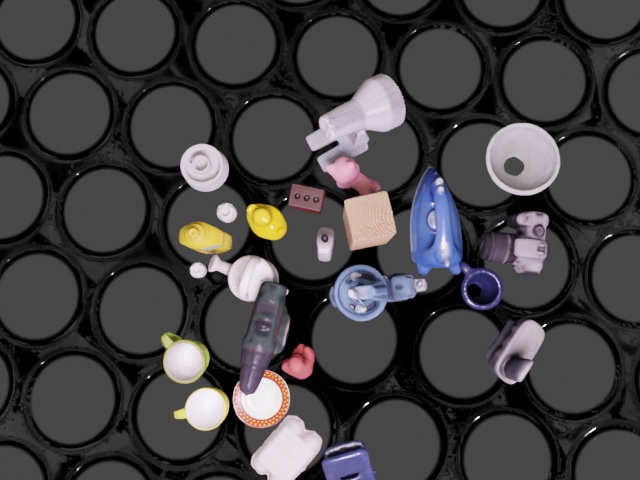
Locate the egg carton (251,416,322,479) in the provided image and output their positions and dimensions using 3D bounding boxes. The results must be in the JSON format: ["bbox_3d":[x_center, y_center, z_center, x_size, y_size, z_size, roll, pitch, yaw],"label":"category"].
[{"bbox_3d":[-0.073,0.469,1.265,0.107,0.069,0.150,40,86,5],"label":"egg carton"}]

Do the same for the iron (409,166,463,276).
[{"bbox_3d":[0.262,-0.052,1.274,0.118,0.141,0.258,-4,84,1],"label":"iron"}]

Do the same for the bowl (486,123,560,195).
[{"bbox_3d":[0.456,-0.179,1.316,0.167,0.075,0.167,0,84,1],"label":"bowl"}]

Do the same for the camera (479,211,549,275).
[{"bbox_3d":[0.435,0.003,1.285,0.136,0.101,0.143,6,84,2],"label":"camera"}]

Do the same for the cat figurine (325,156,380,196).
[{"bbox_3d":[0.076,-0.144,1.298,0.127,0.118,0.067,33,86,4],"label":"cat figurine"}]

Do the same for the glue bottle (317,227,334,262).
[{"bbox_3d":[0.012,0.004,1.257,0.037,0.173,0.078,3,84,2],"label":"glue bottle"}]

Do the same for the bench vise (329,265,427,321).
[{"bbox_3d":[0.120,0.097,1.222,0.207,0.220,0.121,-26,84,-1],"label":"bench vise"}]

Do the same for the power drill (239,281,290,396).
[{"bbox_3d":[-0.116,0.204,1.222,0.075,0.208,0.230,11,85,3],"label":"power drill"}]

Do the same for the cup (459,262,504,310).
[{"bbox_3d":[0.344,0.100,1.280,0.092,0.095,0.118,-38,85,-2],"label":"cup"}]

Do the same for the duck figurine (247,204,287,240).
[{"bbox_3d":[-0.125,-0.046,1.308,0.104,0.086,0.077,38,86,5],"label":"duck figurine"}]

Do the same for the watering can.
[{"bbox_3d":[-0.156,0.083,1.242,0.173,0.194,0.101,0,84,1],"label":"watering can"}]

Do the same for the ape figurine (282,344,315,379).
[{"bbox_3d":[-0.048,0.275,1.272,0.078,0.092,0.076,-14,84,0],"label":"ape figurine"}]

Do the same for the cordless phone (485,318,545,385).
[{"bbox_3d":[0.435,0.241,1.219,0.094,0.185,0.148,31,86,4],"label":"cordless phone"}]

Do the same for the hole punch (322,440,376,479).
[{"bbox_3d":[0.065,0.502,1.248,0.108,0.091,0.101,-16,84,0],"label":"hole punch"}]

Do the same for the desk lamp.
[{"bbox_3d":[0.075,-0.255,1.261,0.203,0.213,0.118,-30,84,-2],"label":"desk lamp"}]
